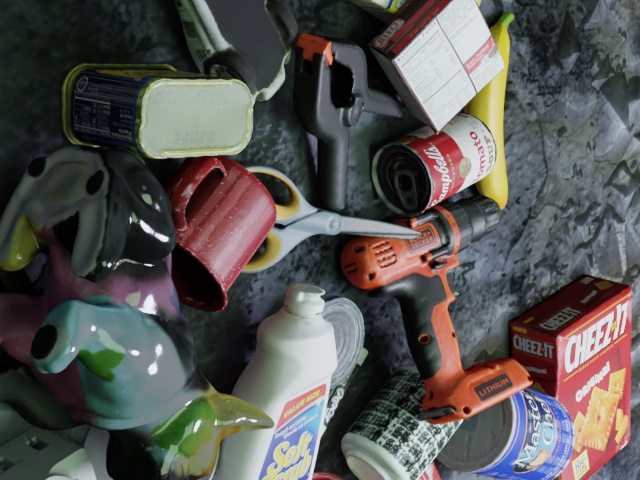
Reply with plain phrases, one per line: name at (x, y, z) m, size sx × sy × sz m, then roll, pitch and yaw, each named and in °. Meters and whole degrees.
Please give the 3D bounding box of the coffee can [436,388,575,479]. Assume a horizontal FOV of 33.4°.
coffee can at (0.188, 0.197, 1.108) m, size 0.140 × 0.103 × 0.103 m, roll 24°, pitch 84°, yaw -48°

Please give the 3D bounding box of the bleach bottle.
bleach bottle at (-0.044, 0.156, 0.850) m, size 0.102 × 0.068 × 0.251 m, roll -1°, pitch 109°, yaw -47°

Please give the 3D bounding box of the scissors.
scissors at (-0.006, 0.001, 0.877) m, size 0.201 × 0.016 × 0.096 m, roll 26°, pitch 90°, yaw -35°

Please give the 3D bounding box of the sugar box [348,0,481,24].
sugar box at (0.071, -0.229, 0.897) m, size 0.175 × 0.048 × 0.093 m, roll 19°, pitch 90°, yaw -45°

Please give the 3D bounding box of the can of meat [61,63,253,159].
can of meat at (-0.107, -0.087, 0.718) m, size 0.101 × 0.084 × 0.057 m, roll -9°, pitch 107°, yaw -46°

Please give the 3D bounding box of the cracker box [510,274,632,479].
cracker box at (0.297, 0.170, 1.240) m, size 0.163 × 0.072 × 0.214 m, roll -25°, pitch 118°, yaw -41°

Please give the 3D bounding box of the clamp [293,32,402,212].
clamp at (0.012, -0.098, 0.862) m, size 0.171 × 0.039 × 0.120 m, roll 44°, pitch 66°, yaw -58°

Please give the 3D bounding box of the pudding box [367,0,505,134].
pudding box at (0.101, -0.157, 0.902) m, size 0.090 × 0.039 × 0.113 m, roll -44°, pitch 139°, yaw -2°

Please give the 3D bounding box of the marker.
marker at (0.007, 0.148, 0.961) m, size 0.020 × 0.020 × 0.121 m, roll 46°, pitch 68°, yaw -44°

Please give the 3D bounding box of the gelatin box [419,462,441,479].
gelatin box at (0.078, 0.242, 1.057) m, size 0.089 × 0.030 × 0.073 m, roll -44°, pitch 130°, yaw -29°

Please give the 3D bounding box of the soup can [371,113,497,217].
soup can at (0.104, -0.070, 0.964) m, size 0.102 × 0.069 × 0.068 m, roll -28°, pitch 121°, yaw -40°

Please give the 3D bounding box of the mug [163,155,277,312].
mug at (-0.084, -0.015, 0.754) m, size 0.081 × 0.093 × 0.117 m, roll -55°, pitch 160°, yaw -27°

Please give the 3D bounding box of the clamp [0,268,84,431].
clamp at (-0.191, 0.064, 0.709) m, size 0.209 × 0.036 × 0.164 m, roll 18°, pitch 86°, yaw -47°

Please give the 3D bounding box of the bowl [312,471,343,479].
bowl at (-0.002, 0.296, 0.969) m, size 0.161 × 0.055 × 0.162 m, roll -16°, pitch 113°, yaw -43°

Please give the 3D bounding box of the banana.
banana at (0.168, -0.121, 1.039) m, size 0.069 × 0.037 × 0.198 m, roll -12°, pitch 110°, yaw -42°

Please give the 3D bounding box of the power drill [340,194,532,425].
power drill at (0.122, 0.060, 0.974) m, size 0.184 × 0.057 × 0.187 m, roll -21°, pitch 85°, yaw -32°

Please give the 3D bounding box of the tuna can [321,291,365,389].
tuna can at (-0.001, 0.086, 0.923) m, size 0.085 × 0.034 × 0.086 m, roll -17°, pitch 113°, yaw -44°
